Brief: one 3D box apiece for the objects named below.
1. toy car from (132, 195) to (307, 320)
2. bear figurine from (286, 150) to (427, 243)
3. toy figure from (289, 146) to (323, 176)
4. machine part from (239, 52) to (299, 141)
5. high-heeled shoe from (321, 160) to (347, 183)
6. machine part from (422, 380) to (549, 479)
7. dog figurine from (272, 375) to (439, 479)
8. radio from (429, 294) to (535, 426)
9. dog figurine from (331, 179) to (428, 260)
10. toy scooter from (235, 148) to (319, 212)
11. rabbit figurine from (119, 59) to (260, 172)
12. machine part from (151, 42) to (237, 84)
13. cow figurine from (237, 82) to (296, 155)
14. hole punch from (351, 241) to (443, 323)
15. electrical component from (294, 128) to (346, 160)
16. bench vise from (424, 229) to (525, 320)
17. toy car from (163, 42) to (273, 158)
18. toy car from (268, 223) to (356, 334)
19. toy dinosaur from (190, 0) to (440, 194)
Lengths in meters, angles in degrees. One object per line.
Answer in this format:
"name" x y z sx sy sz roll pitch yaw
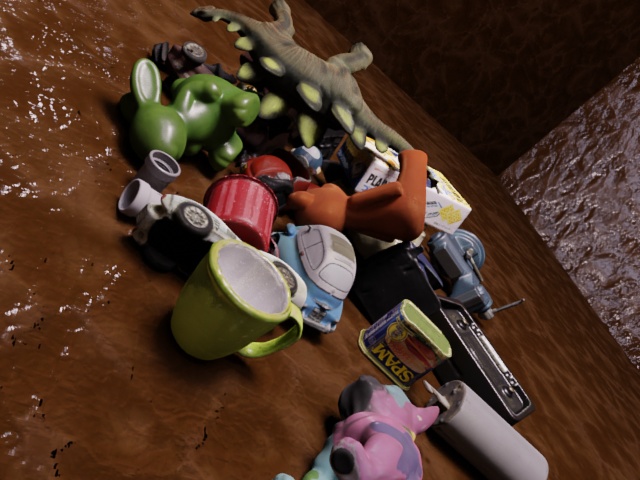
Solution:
"toy car" -0.103 0.025 0.575 0.201 0.073 0.056 37 29 -23
"bear figurine" 0.054 -0.054 0.784 0.120 0.196 0.132 83 14 -48
"toy figure" -0.037 -0.135 0.965 0.064 0.057 0.154 10 22 13
"machine part" -0.081 -0.275 1.001 0.179 0.056 0.179 54 -10 13
"high-heeled shoe" 0.102 -0.092 1.108 0.248 0.086 0.145 43 16 -11
"machine part" 0.227 0.273 0.735 0.243 0.079 0.079 42 24 -8
"dog figurine" 0.066 0.226 0.509 0.192 0.108 0.219 54 22 18
"radio" 0.245 0.202 0.879 0.131 0.073 0.230 14 40 -52
"dog figurine" 0.074 -0.019 0.940 0.191 0.121 0.172 32 20 2
"toy scooter" -0.067 -0.098 0.830 0.183 0.075 0.135 8 40 -54
"rabbit figurine" -0.182 -0.160 0.692 0.159 0.121 0.170 43 39 -1
"machine part" -0.213 -0.289 0.904 0.139 0.039 0.084 14 2 -39
"cow figurine" -0.110 -0.218 0.920 0.068 0.098 0.167 1 49 -52
"hole punch" 0.119 0.065 0.823 0.115 0.142 0.092 60 25 -6
"electrical component" -0.004 -0.234 1.070 0.058 0.134 0.115 -14 58 -37
"bench vise" 0.327 0.057 1.191 0.223 0.129 0.240 45 31 -1
"toy car" -0.163 -0.214 0.829 0.202 0.089 0.053 43 42 -7
"toy car" -0.006 0.034 0.692 0.109 0.103 0.162 31 26 -30
"toy dinosaur" 0.003 -0.233 0.847 0.471 0.105 0.198 28 51 -7
